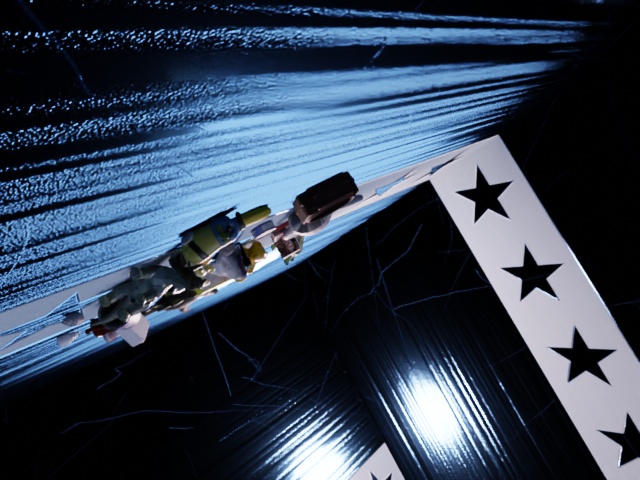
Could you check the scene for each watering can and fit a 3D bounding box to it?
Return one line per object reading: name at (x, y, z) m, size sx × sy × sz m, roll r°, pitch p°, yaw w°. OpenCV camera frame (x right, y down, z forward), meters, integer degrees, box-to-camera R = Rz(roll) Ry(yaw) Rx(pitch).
watering can at (0.006, -0.097, 1.932) m, size 0.347 × 0.104 × 0.223 m, roll -30°, pitch 174°, yaw 2°

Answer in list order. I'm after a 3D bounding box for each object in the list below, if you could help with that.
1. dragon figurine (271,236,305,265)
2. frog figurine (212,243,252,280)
dragon figurine at (-0.086, -0.012, 2.404) m, size 0.240 × 0.122 × 0.414 m, roll -40°, pitch 180°, yaw 19°
frog figurine at (-0.345, 0.098, 1.907) m, size 0.159 × 0.126 × 0.134 m, roll -20°, pitch 139°, yaw 10°
